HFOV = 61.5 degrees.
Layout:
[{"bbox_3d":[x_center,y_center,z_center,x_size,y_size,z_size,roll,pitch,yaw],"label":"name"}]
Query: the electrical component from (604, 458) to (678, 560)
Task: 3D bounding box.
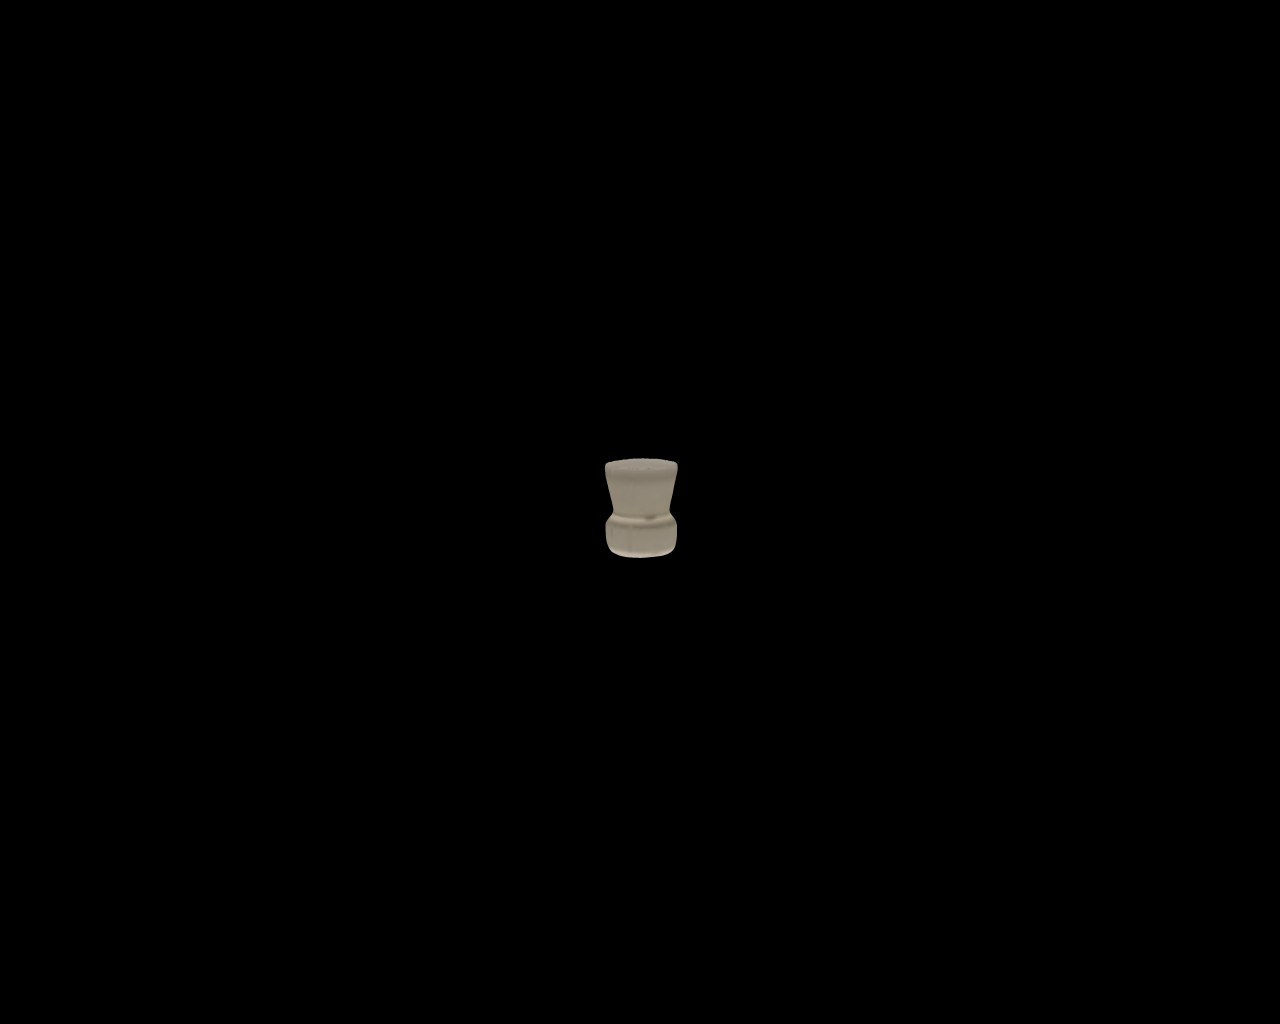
[{"bbox_3d":[0.001,-0.003,0.650,0.045,0.055,0.045,0,10,0],"label":"electrical component"}]
